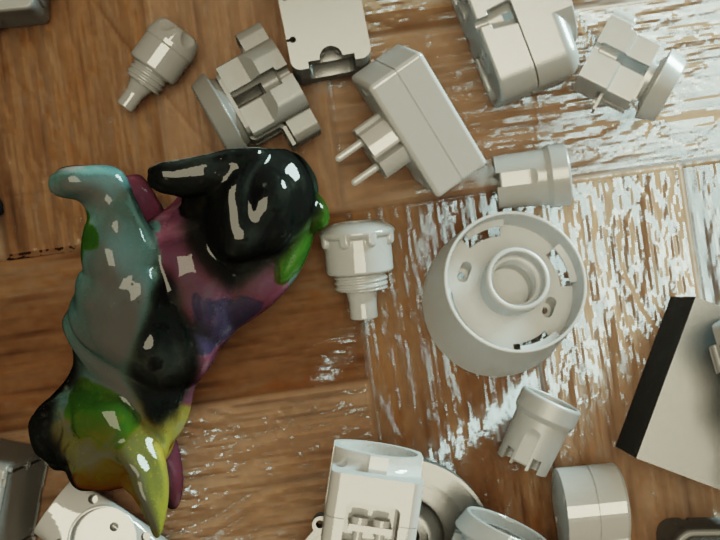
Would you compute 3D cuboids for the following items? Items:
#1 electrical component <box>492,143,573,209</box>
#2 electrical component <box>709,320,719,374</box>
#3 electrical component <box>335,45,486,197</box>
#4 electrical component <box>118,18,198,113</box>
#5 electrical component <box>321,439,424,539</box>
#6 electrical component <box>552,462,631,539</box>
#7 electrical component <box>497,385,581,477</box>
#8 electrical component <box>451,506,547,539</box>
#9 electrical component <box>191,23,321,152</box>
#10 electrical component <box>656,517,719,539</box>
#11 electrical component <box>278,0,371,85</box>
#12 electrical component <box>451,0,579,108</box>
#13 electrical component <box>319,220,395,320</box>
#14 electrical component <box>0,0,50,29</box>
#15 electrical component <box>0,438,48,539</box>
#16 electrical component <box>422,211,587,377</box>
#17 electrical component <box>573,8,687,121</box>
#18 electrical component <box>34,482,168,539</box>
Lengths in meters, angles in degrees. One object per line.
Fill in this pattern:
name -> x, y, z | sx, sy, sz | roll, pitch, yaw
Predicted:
electrical component -> 0.109, -0.058, 0.684 | 0.046, 0.040, 0.040 | -7, 89, 5
electrical component -> 0.248, 0.080, 0.613 | 0.063, 0.079, 0.121 | -16, 89, 29
electrical component -> 0.021, -0.082, 0.665 | 0.076, 0.047, 0.083 | -35, 113, -2
electrical component -> -0.132, -0.128, 0.685 | 0.035, 0.035, 0.061 | 37, 91, 0
electrical component -> 0.006, 0.128, 0.603 | 0.050, 0.089, 0.055 | 8, 89, 0
electrical component -> 0.130, 0.193, 0.671 | 0.074, 0.052, 0.138 | -6, 89, 0
electrical component -> 0.112, 0.102, 0.680 | 0.040, 0.040, 0.046 | 24, 94, 0
electrical component -> 0.075, 0.173, 0.620 | 0.078, 0.058, 0.057 | 22, 91, 0
electrical component -> -0.068, -0.106, 0.674 | 0.057, 0.058, 0.078 | -30, 89, -4
electrical component -> 0.230, 0.214, 0.669 | 0.078, 0.057, 0.113 | -1, 89, -1
electrical component -> -0.025, -0.167, 0.676 | 0.050, 0.055, 0.089 | -11, 89, -1
electrical component -> 0.098, -0.159, 0.679 | 0.059, 0.053, 0.095 | -21, 89, -1
electrical component -> 0.000, 0.000, 0.679 | 0.048, 0.048, 0.062 | -5, 96, -1
electrical component -> -0.247, -0.198, 0.678 | 0.100, 0.048, 0.099 | -6, 88, -1
electrical component -> -0.233, 0.137, 0.646 | 0.061, 0.096, 0.061 | 10, 88, 2
electrical component -> 0.092, 0.014, 0.682 | 0.099, 0.064, 0.099 | 2, 76, -6
electrical component -> 0.172, -0.125, 0.684 | 0.055, 0.048, 0.066 | 28, 88, 8
electrical component -> -0.169, 0.182, 0.668 | 0.077, 0.044, 0.079 | 36, 75, 0
